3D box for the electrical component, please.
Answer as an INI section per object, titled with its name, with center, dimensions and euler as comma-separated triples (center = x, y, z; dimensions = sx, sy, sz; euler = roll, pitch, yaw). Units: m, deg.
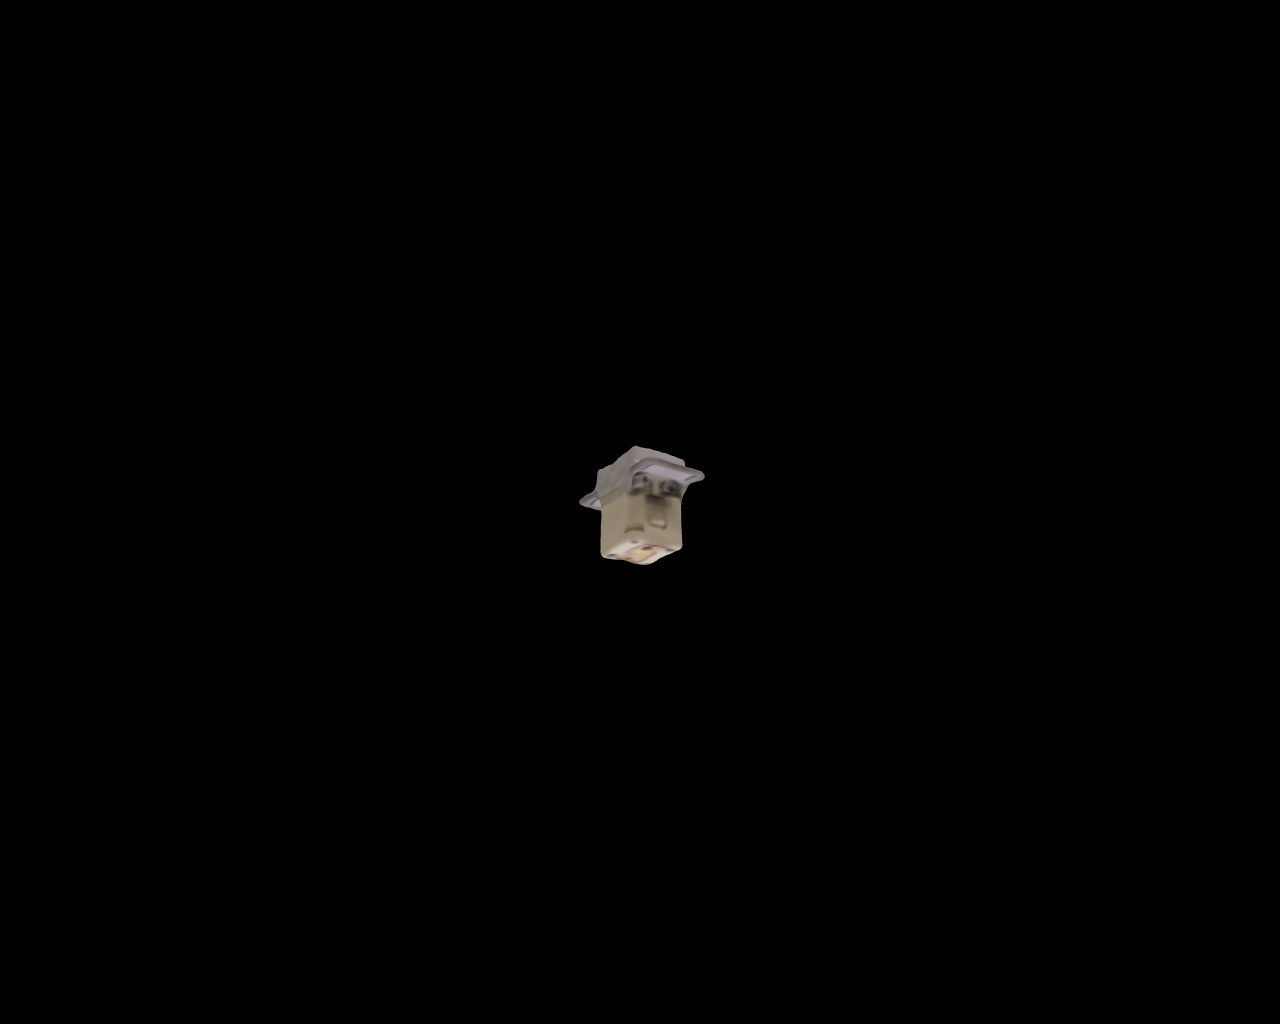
[electrical component]
center = 0.001, -0.003, 0.650
dimensions = 0.042, 0.064, 0.081
euler = 13, -26, -29
